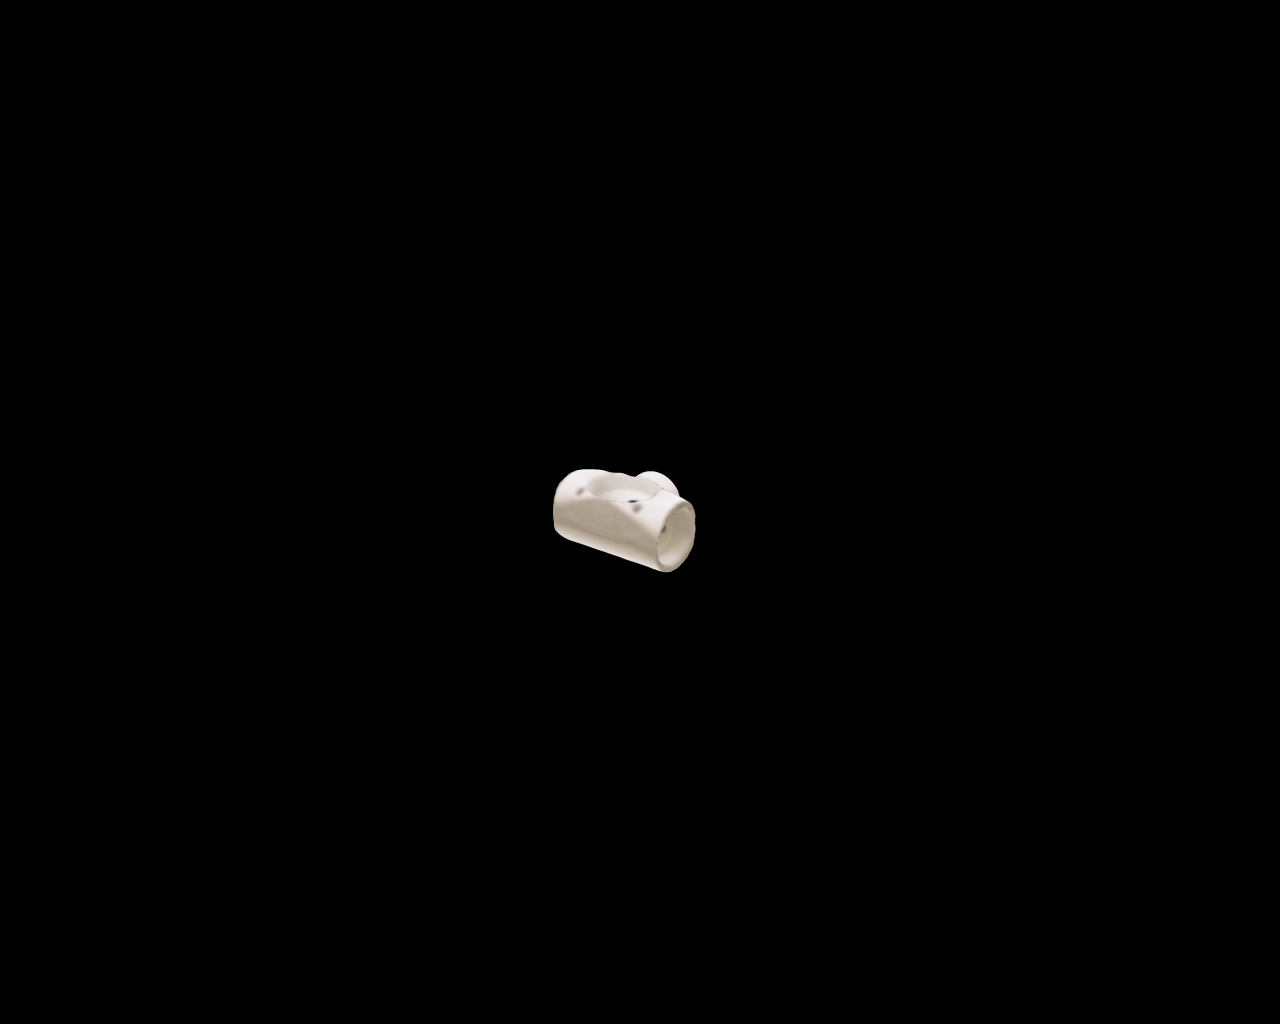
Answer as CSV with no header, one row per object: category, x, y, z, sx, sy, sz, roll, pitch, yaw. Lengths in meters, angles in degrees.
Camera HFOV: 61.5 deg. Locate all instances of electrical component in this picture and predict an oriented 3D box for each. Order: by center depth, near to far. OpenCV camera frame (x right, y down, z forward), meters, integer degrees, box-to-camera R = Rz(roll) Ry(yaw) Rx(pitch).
electrical component,0.001,-0.003,0.650,0.077,0.044,0.079,18,32,31
